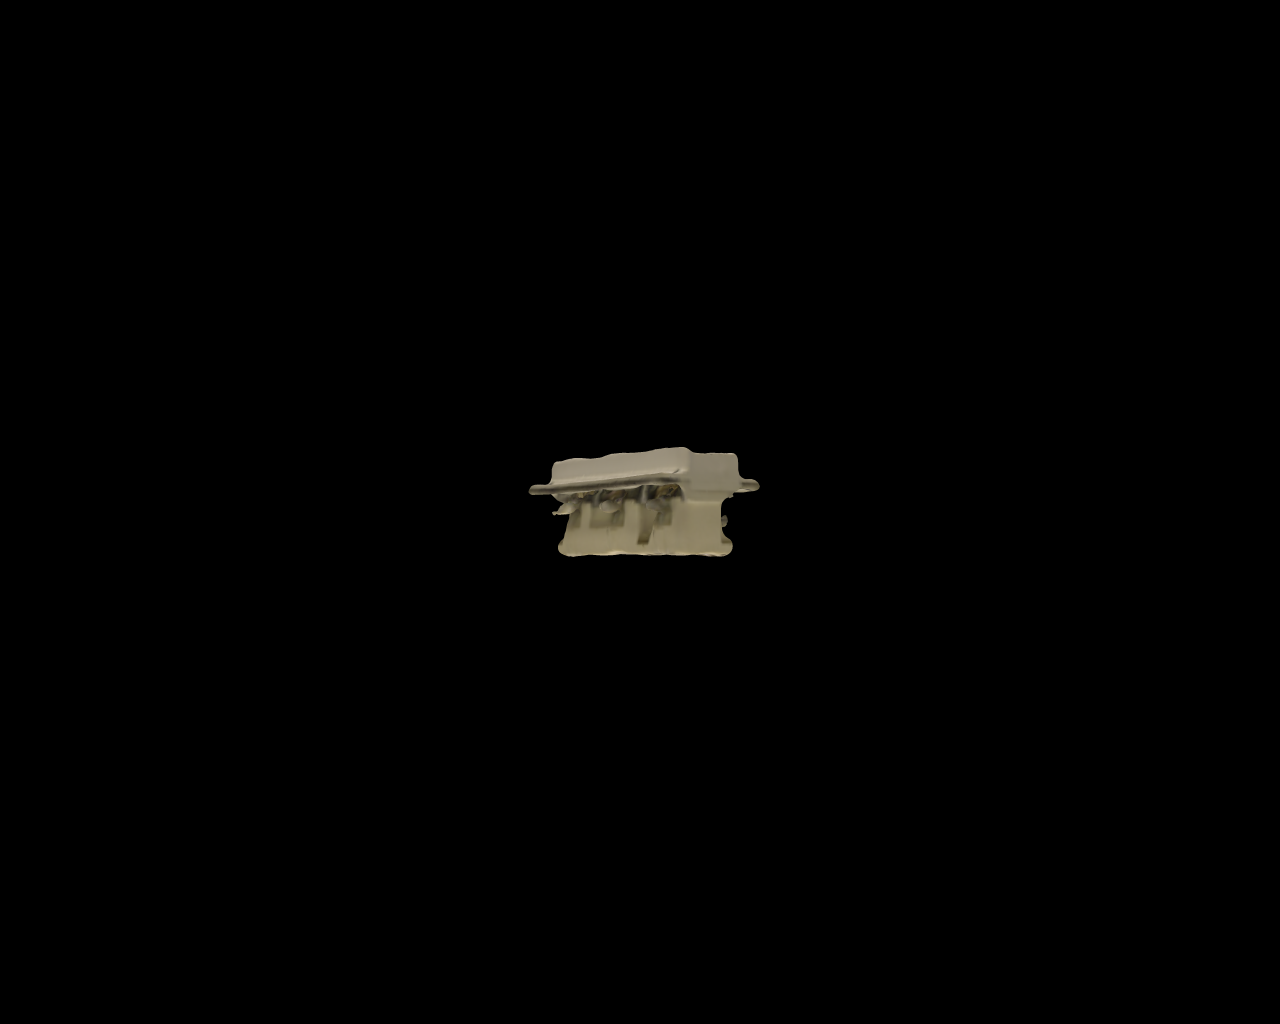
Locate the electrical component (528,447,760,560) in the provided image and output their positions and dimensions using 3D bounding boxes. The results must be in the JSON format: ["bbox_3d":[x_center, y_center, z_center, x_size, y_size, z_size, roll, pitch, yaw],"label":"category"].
[{"bbox_3d":[0.001,-0.003,0.650,0.079,0.063,0.121,2,-3,-43],"label":"electrical component"}]
